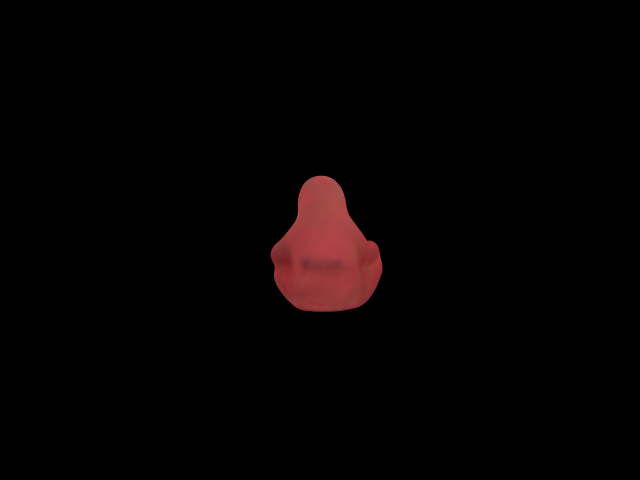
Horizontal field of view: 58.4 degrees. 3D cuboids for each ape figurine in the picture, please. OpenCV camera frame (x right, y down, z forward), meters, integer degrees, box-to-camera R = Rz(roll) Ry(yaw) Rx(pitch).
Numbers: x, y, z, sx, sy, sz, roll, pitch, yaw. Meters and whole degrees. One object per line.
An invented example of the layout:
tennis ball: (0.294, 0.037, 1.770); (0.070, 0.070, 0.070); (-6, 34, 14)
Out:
ape figurine: (0.004, 0.001, 0.400); (0.077, 0.092, 0.076); (0, 2, 12)
